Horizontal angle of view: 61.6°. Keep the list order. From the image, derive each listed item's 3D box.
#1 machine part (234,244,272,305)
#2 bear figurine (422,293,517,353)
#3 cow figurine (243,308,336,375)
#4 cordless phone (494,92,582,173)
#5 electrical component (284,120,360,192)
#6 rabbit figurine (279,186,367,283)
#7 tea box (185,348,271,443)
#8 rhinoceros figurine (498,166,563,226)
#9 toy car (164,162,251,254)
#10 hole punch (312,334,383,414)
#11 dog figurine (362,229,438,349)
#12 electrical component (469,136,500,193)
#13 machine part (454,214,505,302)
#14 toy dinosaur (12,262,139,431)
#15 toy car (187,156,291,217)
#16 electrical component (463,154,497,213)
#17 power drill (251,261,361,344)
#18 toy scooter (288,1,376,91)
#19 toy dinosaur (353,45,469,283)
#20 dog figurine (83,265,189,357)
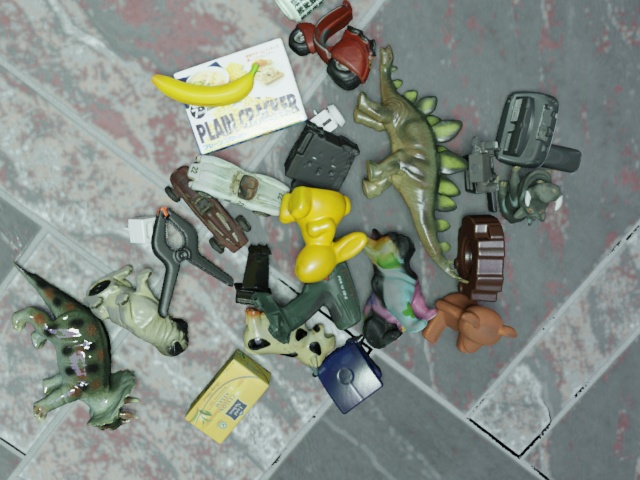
[{"bbox_3d":[-0.133,0.075,1.101,0.084,0.039,0.138,14,111,1],"label":"machine part"},{"bbox_3d":[0.291,0.178,1.052,0.120,0.196,0.131,17,100,-7],"label":"bear figurine"},{"bbox_3d":[-0.061,0.205,1.099,0.195,0.085,0.127,5,91,-16],"label":"cow figurine"},{"bbox_3d":[0.449,-0.208,1.060,0.184,0.089,0.146,9,98,-14],"label":"cordless phone"},{"bbox_3d":[-0.003,-0.146,1.040,0.115,0.058,0.134,21,118,-15],"label":"electrical component"},{"bbox_3d":[-0.002,-0.003,1.010,0.162,0.122,0.173,11,76,-29],"label":"rabbit figurine"},{"bbox_3d":[-0.192,0.327,1.132,0.098,0.068,0.169,37,96,-6],"label":"tea box"},{"bbox_3d":[0.392,-0.081,1.018,0.073,0.190,0.112,12,81,0],"label":"rhinoceros figurine"},{"bbox_3d":[-0.223,-0.060,1.075,0.089,0.053,0.202,-38,97,2],"label":"toy car"},{"bbox_3d":[0.062,0.284,1.122,0.142,0.092,0.115,-39,95,9],"label":"hole punch"},{"bbox_3d":[0.129,0.088,1.078,0.191,0.108,0.219,-34,81,35],"label":"dog figurine"},{"bbox_3d":[0.305,-0.138,0.992,0.045,0.078,0.102,0,94,28],"label":"electrical component"},{"bbox_3d":[0.308,0.034,1.043,0.056,0.179,0.179,1,100,0],"label":"machine part"},{"bbox_3d":[-0.490,0.222,1.089,0.192,0.131,0.404,-14,95,-12],"label":"toy dinosaur"},{"bbox_3d":[-0.156,-0.103,1.042,0.202,0.056,0.073,19,77,-19],"label":"toy car"},{"bbox_3d":[0.320,-0.112,1.066,0.048,0.075,0.119,-8,103,0],"label":"electrical component"},{"bbox_3d":[-0.029,0.090,1.051,0.207,0.086,0.232,-28,92,-37],"label":"power drill"},{"bbox_3d":[0.040,-0.373,1.006,0.184,0.075,0.135,42,90,18],"label":"toy scooter"},{"bbox_3d":[0.179,-0.142,1.022,0.199,0.105,0.471,-8,88,-2],"label":"toy dinosaur"},{"bbox_3d":[-0.372,0.162,1.096,0.173,0.121,0.190,5,131,38],"label":"dog figurine"}]
